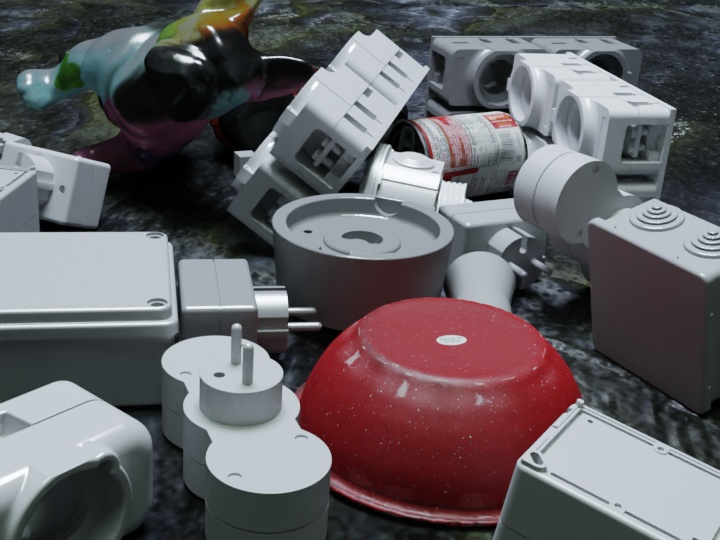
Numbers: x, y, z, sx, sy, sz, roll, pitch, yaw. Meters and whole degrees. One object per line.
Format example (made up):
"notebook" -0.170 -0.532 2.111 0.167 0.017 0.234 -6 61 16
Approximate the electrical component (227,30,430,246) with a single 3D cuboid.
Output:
"electrical component" -0.022 -0.100 0.784 0.060 0.105 0.186 38 30 -5

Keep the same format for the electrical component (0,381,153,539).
"electrical component" -0.131 0.089 0.426 0.059 0.053 0.095 21 29 35

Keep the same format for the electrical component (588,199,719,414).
"electrical component" 0.175 0.017 0.594 0.048 0.099 0.100 -23 33 -22

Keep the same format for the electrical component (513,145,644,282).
"electrical component" 0.160 -0.022 0.668 0.138 0.052 0.074 36 -3 -42

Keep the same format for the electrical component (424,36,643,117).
"electrical component" 0.157 -0.153 0.976 0.186 0.105 0.060 -4 25 -18

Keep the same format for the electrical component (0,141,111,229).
"electrical component" -0.224 -0.060 0.737 0.066 0.047 0.077 14 3 23

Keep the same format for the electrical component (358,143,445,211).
"electrical component" 0.026 -0.043 0.731 0.051 0.080 0.080 12 24 5

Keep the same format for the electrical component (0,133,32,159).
"electrical component" -0.276 -0.073 0.777 0.057 0.058 0.078 18 27 22

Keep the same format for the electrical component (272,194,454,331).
"electrical component" 0.000 0.000 0.648 0.108 0.060 0.108 4 23 -2

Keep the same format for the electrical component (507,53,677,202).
"electrical component" 0.170 -0.101 0.857 0.060 0.105 0.186 -2 24 -14

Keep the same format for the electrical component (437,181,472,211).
"electrical component" 0.046 -0.048 0.791 0.081 0.043 0.043 7 23 7

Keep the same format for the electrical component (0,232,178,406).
"electrical component" -0.153 0.024 0.570 0.109 0.056 0.108 -1 24 -11

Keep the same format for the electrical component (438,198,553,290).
"electrical component" 0.096 -0.011 0.707 0.066 0.047 0.077 -7 25 -25

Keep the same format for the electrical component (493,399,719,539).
"electrical component" 0.108 0.107 0.426 0.096 0.061 0.062 25 30 25

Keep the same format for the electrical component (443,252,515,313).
"electrical component" 0.072 0.023 0.634 0.044 0.044 0.065 5 28 1

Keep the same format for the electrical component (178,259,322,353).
"electrical component" -0.060 0.027 0.590 0.077 0.047 0.065 -1 24 -11

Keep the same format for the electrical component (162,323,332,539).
"electrical component" -0.053 0.061 0.479 0.052 0.073 0.138 -5 25 -21

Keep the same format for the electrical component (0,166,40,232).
"electrical component" -0.245 -0.024 0.662 0.062 0.061 0.096 6 23 5
